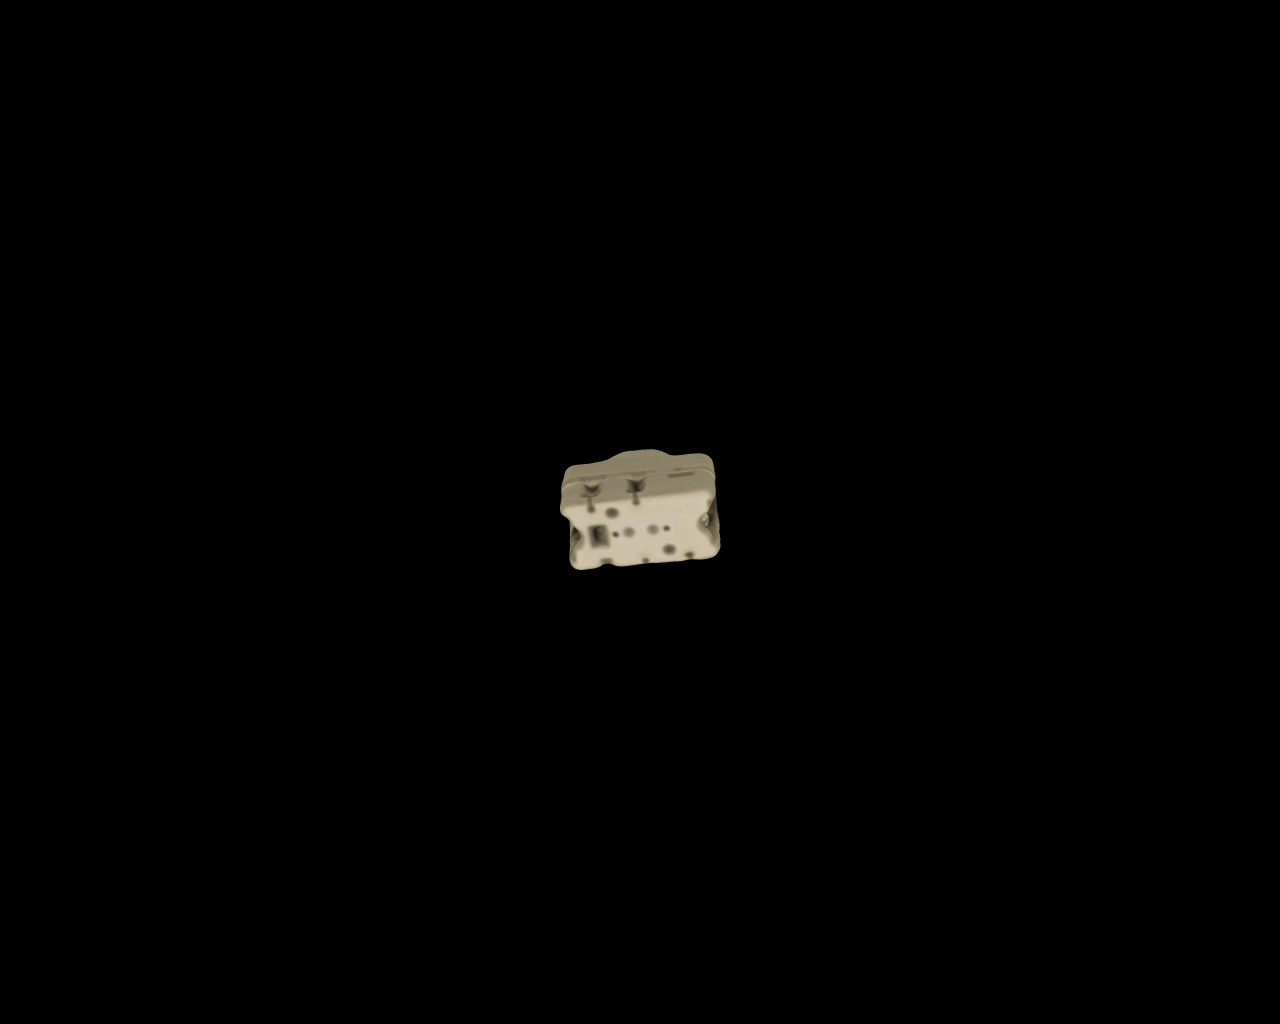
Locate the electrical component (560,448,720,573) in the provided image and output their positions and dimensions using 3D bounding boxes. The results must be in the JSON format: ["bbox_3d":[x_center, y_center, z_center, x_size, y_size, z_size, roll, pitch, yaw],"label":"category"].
[{"bbox_3d":[0.001,-0.003,0.650,0.089,0.050,0.056,-5,31,3],"label":"electrical component"}]
